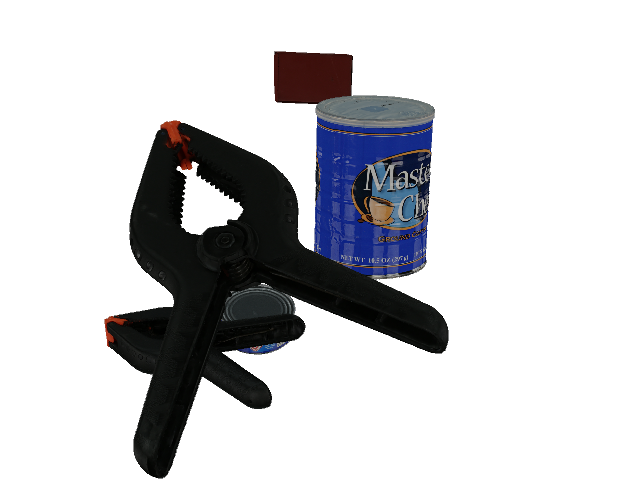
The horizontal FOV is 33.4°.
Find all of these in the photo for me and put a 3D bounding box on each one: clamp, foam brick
[{"bbox_3d":[-0.036,0.010,0.572,0.164,0.210,0.036,-17,-37,-5],"label":"clamp"},{"bbox_3d":[-0.008,-0.166,1.091,0.078,0.051,0.053,2,11,-5],"label":"foam brick"},{"bbox_3d":[-0.098,0.086,0.919,0.172,0.039,0.120,15,26,18],"label":"clamp"}]

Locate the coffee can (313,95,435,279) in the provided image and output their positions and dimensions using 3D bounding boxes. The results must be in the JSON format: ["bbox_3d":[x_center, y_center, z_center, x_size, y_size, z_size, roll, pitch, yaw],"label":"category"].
[{"bbox_3d":[0.046,-0.049,0.940,0.103,0.140,0.103,1,19,-1],"label":"coffee can"}]

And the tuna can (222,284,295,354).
[{"bbox_3d":[-0.071,0.088,1.192,0.086,0.034,0.086,1,36,-1],"label":"tuna can"}]
